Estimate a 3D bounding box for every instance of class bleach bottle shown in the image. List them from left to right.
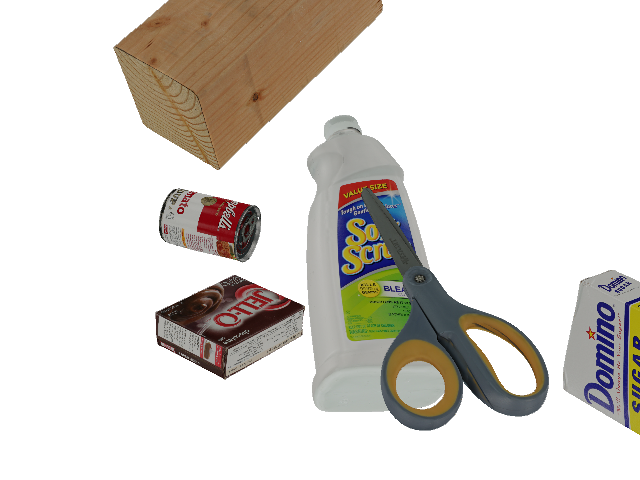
[{"bbox_3d":[0.028,0.006,0.819,0.102,0.251,0.068,1,-36,-16],"label":"bleach bottle"}]

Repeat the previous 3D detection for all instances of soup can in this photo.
[{"bbox_3d":[-0.129,-0.019,1.251,0.102,0.068,0.068,14,4,18],"label":"soup can"}]

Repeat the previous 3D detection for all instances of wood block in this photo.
[{"bbox_3d":[-0.050,-0.168,0.846,0.090,0.206,0.091,32,-25,26],"label":"wood block"}]

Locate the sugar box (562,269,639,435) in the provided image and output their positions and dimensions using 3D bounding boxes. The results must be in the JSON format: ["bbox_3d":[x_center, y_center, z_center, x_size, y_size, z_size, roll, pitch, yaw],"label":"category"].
[{"bbox_3d":[0.247,0.096,0.720,0.048,0.093,0.176,-16,30,-38],"label":"sugar box"}]

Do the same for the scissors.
[{"bbox_3d":[0.046,0.038,0.612,0.096,0.016,0.202,-26,45,-21],"label":"scissors"}]

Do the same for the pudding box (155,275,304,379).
[{"bbox_3d":[-0.083,0.078,0.993,0.090,0.039,0.113,21,32,33],"label":"pudding box"}]
